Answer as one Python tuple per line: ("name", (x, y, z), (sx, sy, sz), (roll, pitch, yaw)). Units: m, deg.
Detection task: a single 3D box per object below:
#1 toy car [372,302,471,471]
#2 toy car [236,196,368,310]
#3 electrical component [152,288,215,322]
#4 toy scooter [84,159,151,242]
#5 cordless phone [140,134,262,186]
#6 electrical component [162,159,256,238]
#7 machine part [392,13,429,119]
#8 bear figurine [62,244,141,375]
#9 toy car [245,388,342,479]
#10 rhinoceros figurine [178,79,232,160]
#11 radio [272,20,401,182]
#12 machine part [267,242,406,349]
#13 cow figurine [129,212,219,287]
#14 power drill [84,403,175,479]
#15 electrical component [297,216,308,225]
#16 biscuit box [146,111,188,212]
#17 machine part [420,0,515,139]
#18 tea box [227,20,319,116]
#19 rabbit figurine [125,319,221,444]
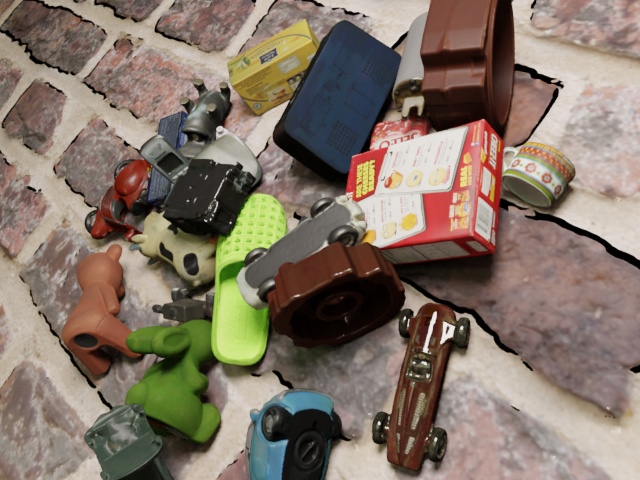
("toy car", (0.123, 0.172, 0.657), (0.089, 0.053, 0.202), (9, 69, 29))
("toy car", (-0.026, 0.016, 0.730), (0.202, 0.056, 0.074), (-36, 53, 5))
("electrical component", (-0.210, 0.103, 0.867), (0.102, 0.078, 0.045), (3, 91, 40))
("toy scooter", (-0.369, -0.065, 1.036), (0.135, 0.075, 0.184), (33, 87, 37))
("cordless phone", (-0.201, -0.138, 0.914), (0.146, 0.184, 0.089), (-36, 49, 8))
("electrical component", (-0.182, -0.067, 0.845), (0.134, 0.058, 0.115), (6, 63, 36))
("machine part", (0.164, -0.274, 0.834), (0.079, 0.079, 0.243), (-2, 52, 28))
("bear figurine", (-0.376, 0.113, 0.939), (0.120, 0.131, 0.196), (-27, 37, 13))
("toy car", (-0.045, 0.265, 0.678), (0.103, 0.109, 0.161), (-6, 73, 52))
("rhinoceros figurine", (-0.222, -0.220, 1.018), (0.073, 0.112, 0.190), (10, 53, 3))
("radio", (0.027, -0.222, 0.857), (0.229, 0.131, 0.073), (-65, 17, -14))
("machine part", (0.021, 0.073, 0.693), (0.179, 0.179, 0.056), (-29, 51, 13))
("cow figurine", (-0.242, 0.011, 0.924), (0.127, 0.085, 0.195), (-47, 53, -8))
("power drill", (-0.208, 0.318, 0.678), (0.086, 0.207, 0.232), (-33, 41, -21))
("electrical component", (-0.002, -0.002, 0.801), (0.048, 0.074, 0.119), (24, 83, 35))
("biscuit box", (-0.280, -0.152, 1.041), (0.063, 0.059, 0.203), (-13, 60, 24))
("machine part", (0.209, -0.242, 0.733), (0.087, 0.200, 0.201), (2, 66, 27))
("tea box", (-0.074, -0.314, 0.991), (0.170, 0.098, 0.068), (-22, 57, 15))
("rabbit figurine", (-0.213, 0.185, 0.787), (0.121, 0.159, 0.170), (-8, 46, 36))
